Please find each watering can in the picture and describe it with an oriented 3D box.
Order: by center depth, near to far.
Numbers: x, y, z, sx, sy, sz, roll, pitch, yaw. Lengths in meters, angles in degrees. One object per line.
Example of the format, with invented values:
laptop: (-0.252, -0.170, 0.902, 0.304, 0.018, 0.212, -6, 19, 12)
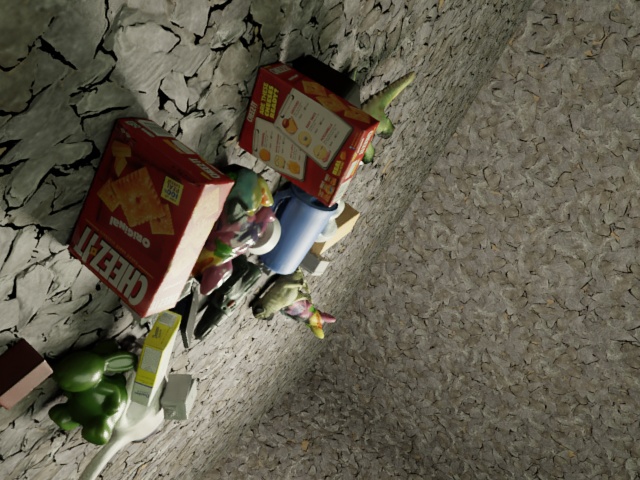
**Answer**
watering can: (-0.412, 0.385, 1.116, 0.104, 0.355, 0.219, 18, -34, 6)

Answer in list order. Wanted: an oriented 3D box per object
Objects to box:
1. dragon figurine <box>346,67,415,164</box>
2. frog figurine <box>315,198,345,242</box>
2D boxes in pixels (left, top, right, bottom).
dragon figurine: (0.094, -0.315, 1.242, 0.123, 0.413, 0.239, 32, -8, 22)
frog figurine: (0.004, -0.071, 1.405, 0.123, 0.139, 0.157, -14, -13, -24)
